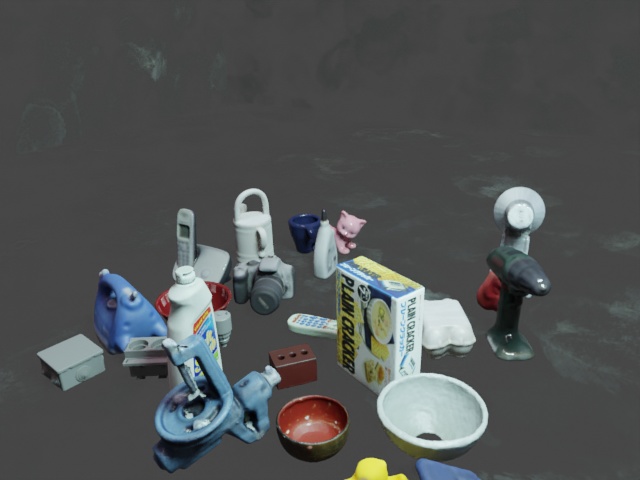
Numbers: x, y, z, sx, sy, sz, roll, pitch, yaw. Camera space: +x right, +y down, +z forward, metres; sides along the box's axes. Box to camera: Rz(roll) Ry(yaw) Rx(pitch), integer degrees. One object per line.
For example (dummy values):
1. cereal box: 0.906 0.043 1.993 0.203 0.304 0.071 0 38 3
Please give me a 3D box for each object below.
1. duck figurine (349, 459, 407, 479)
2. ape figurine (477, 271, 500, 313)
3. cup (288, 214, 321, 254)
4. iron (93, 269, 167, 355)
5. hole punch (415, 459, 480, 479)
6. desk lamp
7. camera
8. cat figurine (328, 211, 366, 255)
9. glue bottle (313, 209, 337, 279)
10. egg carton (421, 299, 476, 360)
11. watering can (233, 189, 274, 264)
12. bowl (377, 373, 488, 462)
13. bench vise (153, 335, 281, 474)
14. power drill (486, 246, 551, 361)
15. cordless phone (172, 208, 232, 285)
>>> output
1. duck figurine: 0.073 0.330 0.764 0.105 0.086 0.077 -11 25 -20
2. ape figurine: 0.382 0.106 1.248 0.075 0.092 0.078 17 30 36
3. cup: -0.034 -0.008 1.530 0.092 0.095 0.117 -8 25 -14
4. iron: -0.416 0.129 1.183 0.119 0.141 0.257 -20 30 -36
5. hole punch: 0.175 0.338 0.733 0.101 0.091 0.108 -5 24 -7
6. desk lamp: 0.462 -0.005 1.344 0.117 0.214 0.203 6 25 17
7. camera: -0.132 0.100 1.282 0.143 0.101 0.137 0 24 5
8. cat figurine: 0.058 -0.030 1.545 0.127 0.118 0.067 13 28 29
9. glue bottle: 0.013 0.005 1.400 0.037 0.173 0.078 10 27 26
10. egg carton: 0.240 0.172 1.134 0.107 0.069 0.150 -3 24 -3
11. watering can: -0.181 -0.042 1.493 0.172 0.194 0.101 18 30 37
12. bowl: 0.169 0.283 0.879 0.167 0.075 0.167 -1 24 1
13. bench vise: -0.164 0.219 0.865 0.121 0.220 0.208 15 29 34
14. power drill: 0.368 0.117 1.079 0.075 0.208 0.229 -3 24 -2
15. cordless phone: -0.286 0.022 1.365 0.147 0.185 0.094 10 26 24
